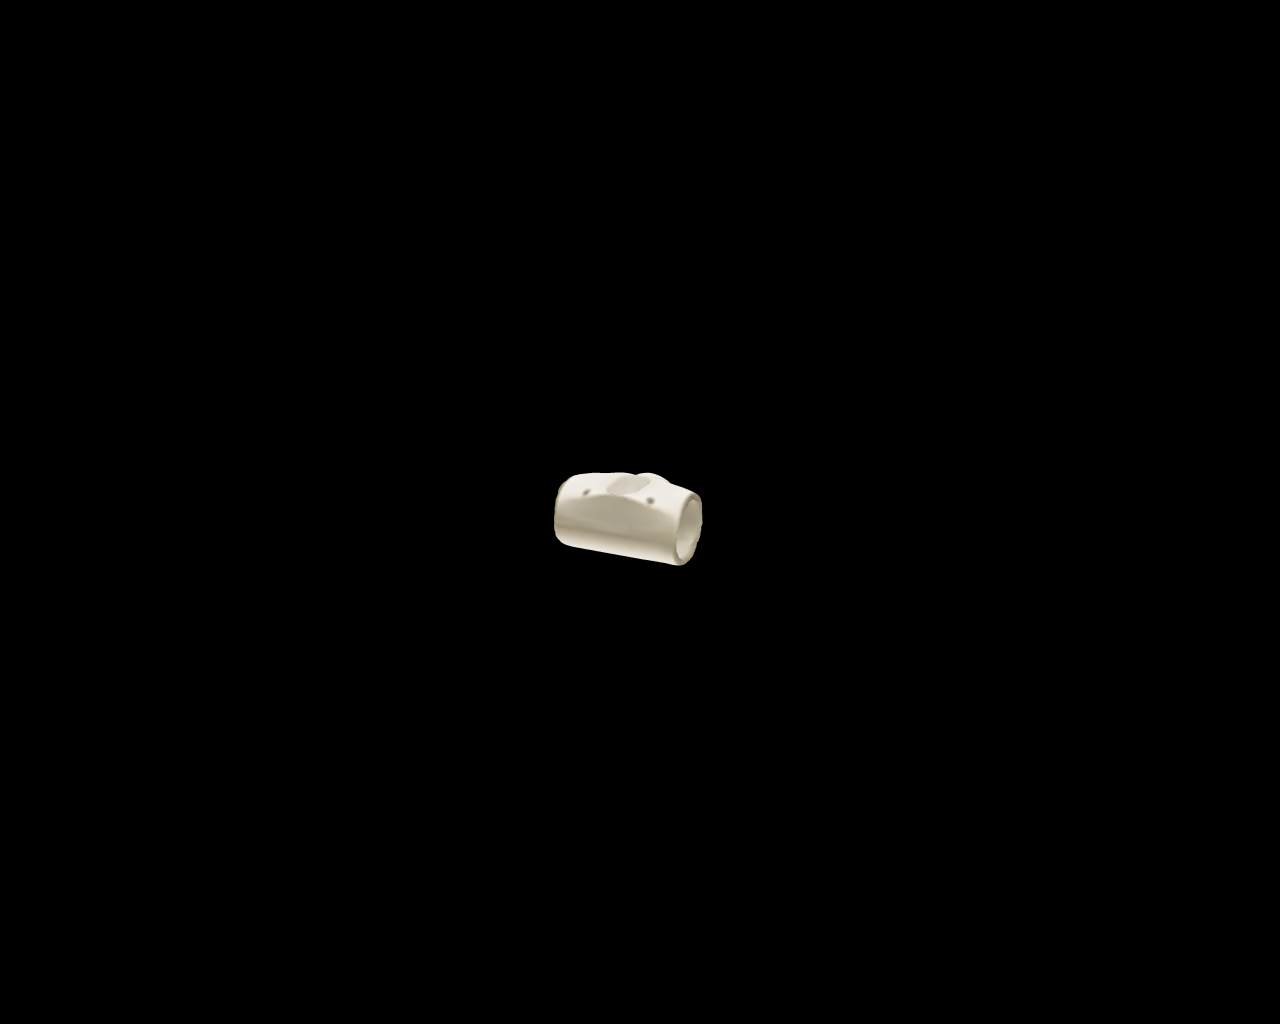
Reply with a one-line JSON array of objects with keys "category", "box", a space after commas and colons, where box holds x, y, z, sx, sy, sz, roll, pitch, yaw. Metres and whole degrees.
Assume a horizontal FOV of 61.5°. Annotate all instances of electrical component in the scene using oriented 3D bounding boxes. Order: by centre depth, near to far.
[{"category": "electrical component", "box": [0.001, -0.003, 0.650, 0.077, 0.043, 0.079, 10, 24, 22]}]
